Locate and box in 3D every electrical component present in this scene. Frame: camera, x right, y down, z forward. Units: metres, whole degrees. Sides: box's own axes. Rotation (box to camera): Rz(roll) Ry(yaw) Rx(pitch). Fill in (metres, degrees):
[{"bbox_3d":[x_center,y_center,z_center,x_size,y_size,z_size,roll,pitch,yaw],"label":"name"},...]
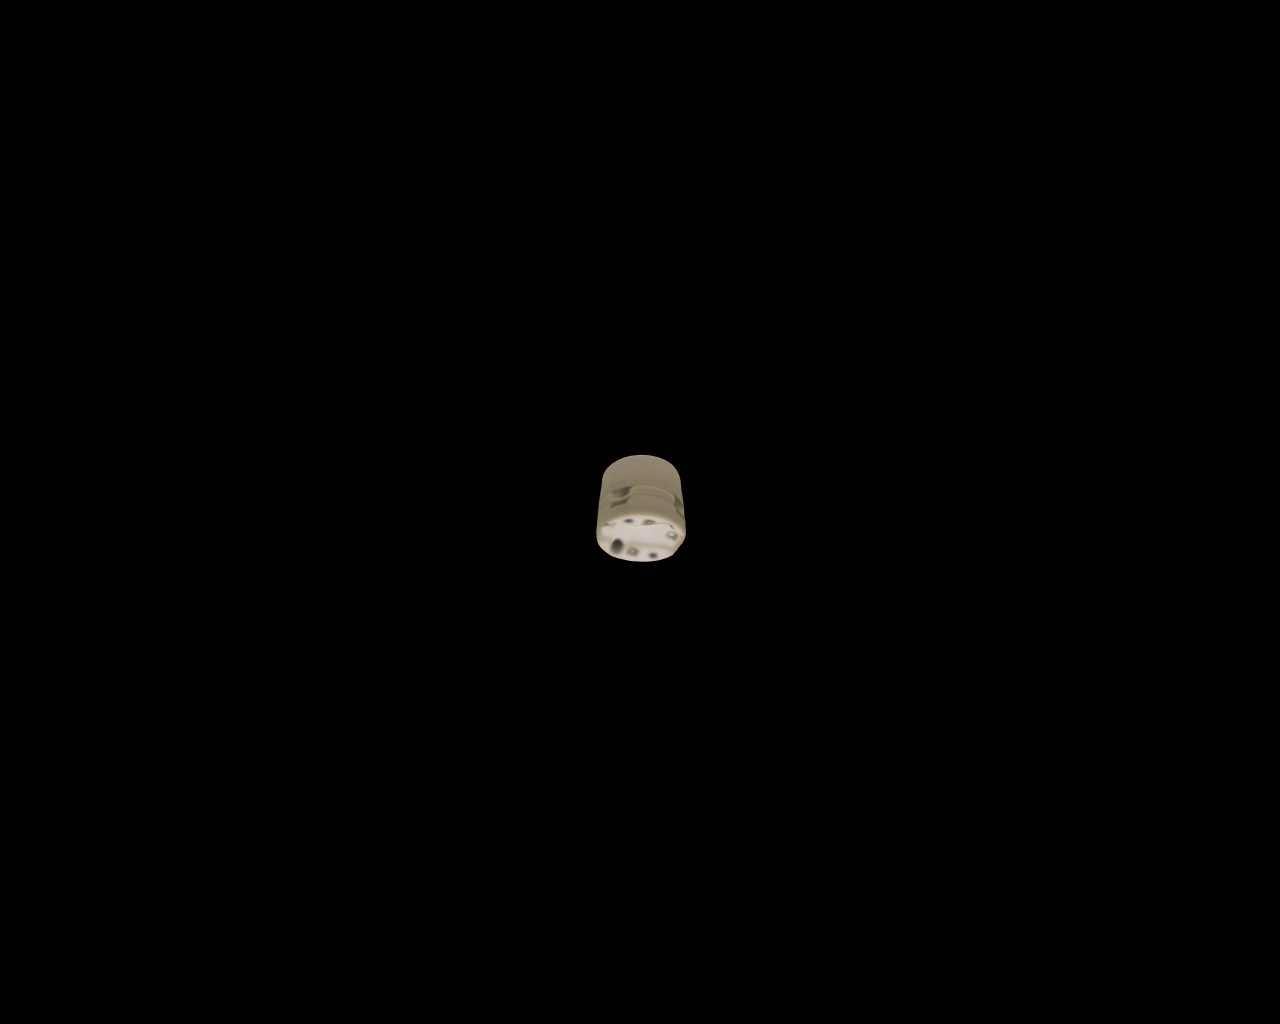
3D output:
[{"bbox_3d":[0.001,-0.003,0.650,0.055,0.047,0.055,0,-35,0],"label":"electrical component"}]
